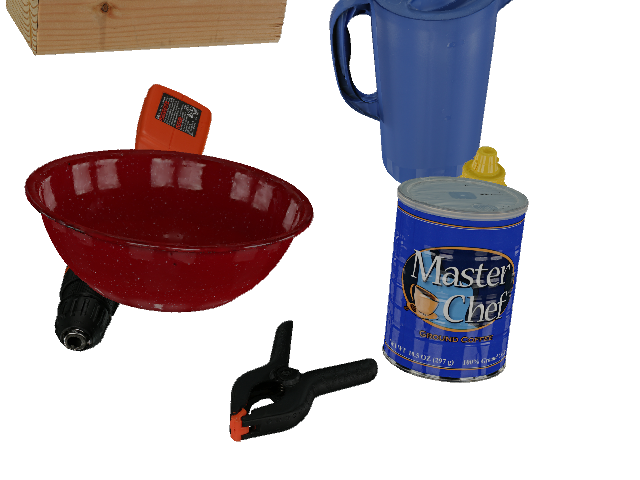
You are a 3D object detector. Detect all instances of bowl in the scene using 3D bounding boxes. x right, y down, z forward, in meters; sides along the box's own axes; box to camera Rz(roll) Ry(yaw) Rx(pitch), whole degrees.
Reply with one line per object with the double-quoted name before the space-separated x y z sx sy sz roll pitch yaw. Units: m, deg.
"bowl" -0.087 -0.002 0.610 0.162 0.055 0.162 7 20 -3

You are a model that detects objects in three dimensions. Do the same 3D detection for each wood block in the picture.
"wood block" -0.135 -0.211 0.851 0.205 0.091 0.090 -9 40 -28

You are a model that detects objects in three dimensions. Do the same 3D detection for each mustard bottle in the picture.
"mustard bottle" 0.151 -0.007 1.059 0.058 0.192 0.096 -4 36 -11

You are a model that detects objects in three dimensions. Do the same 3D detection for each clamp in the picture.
"clamp" -0.039 0.137 1.064 0.120 0.039 0.171 24 35 38

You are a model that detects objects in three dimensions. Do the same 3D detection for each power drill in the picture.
"power drill" -0.158 -0.021 0.871 0.057 0.188 0.184 25 31 -17

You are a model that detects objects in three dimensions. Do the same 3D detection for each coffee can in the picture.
"coffee can" 0.107 0.029 0.858 0.103 0.140 0.103 4 18 -1

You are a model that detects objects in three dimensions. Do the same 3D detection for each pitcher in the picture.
"pitcher" 0.107 -0.172 1.131 0.149 0.243 0.144 28 53 28
